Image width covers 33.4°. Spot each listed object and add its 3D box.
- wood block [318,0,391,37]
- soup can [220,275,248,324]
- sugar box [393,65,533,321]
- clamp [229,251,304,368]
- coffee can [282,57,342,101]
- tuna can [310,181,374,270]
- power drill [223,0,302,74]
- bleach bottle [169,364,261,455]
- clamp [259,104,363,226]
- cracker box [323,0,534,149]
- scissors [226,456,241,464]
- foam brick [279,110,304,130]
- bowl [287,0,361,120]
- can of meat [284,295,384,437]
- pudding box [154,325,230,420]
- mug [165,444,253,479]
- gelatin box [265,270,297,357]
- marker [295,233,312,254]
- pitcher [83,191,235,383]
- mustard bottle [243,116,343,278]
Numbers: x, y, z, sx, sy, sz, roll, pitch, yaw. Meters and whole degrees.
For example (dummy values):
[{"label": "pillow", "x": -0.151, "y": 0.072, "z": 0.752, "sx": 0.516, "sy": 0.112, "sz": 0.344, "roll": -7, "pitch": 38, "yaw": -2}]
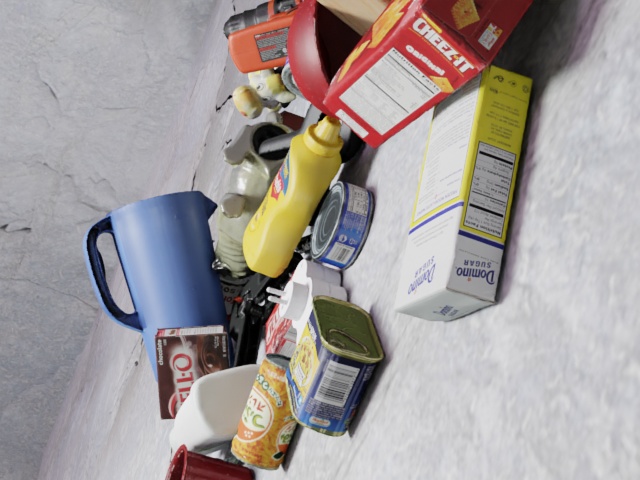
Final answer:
[{"label": "wood block", "x": 0.039, "y": -0.259, "z": 0.968, "sx": 0.090, "sy": 0.205, "sz": 0.091, "roll": 15, "pitch": 85, "yaw": 33}, {"label": "soup can", "x": -0.149, "y": 0.087, "z": 1.496, "sx": 0.068, "sy": 0.068, "sz": 0.102, "roll": -104, "pitch": 36, "yaw": -64}, {"label": "sugar box", "x": 0.105, "y": -0.032, "z": 0.786, "sx": 0.093, "sy": 0.048, "sz": 0.176, "roll": 146, "pitch": 137, "yaw": -67}, {"label": "clamp", "x": -0.081, "y": 0.094, "z": 1.297, "sx": 0.164, "sy": 0.036, "sz": 0.210, "roll": -67, "pitch": 13, "yaw": -9}, {"label": "coffee can", "x": 0.023, "y": -0.234, "z": 1.202, "sx": 0.103, "sy": 0.102, "sz": 0.140, "roll": 146, "pitch": 140, "yaw": -66}, {"label": "tuna can", "x": 0.021, "y": -0.015, "z": 1.081, "sx": 0.086, "sy": 0.033, "sz": 0.086, "roll": -162, "pitch": 90, "yaw": -75}, {"label": "power drill", "x": -0.055, "y": -0.268, "z": 1.349, "sx": 0.187, "sy": 0.185, "sz": 0.057, "roll": -68, "pitch": -39, "yaw": -61}, {"label": "bleach bottle", "x": -0.125, "y": 0.208, "z": 1.209, "sx": 0.251, "sy": 0.102, "sz": 0.068, "roll": -45, "pitch": 60, "yaw": 60}, {"label": "clamp", "x": 0.004, "y": -0.097, "z": 1.191, "sx": 0.172, "sy": 0.039, "sz": 0.120, "roll": -40, "pitch": 77, "yaw": 44}, {"label": "cracker box", "x": 0.099, "y": -0.178, "z": 0.839, "sx": 0.164, "sy": 0.072, "sz": 0.214, "roll": -54, "pitch": 8, "yaw": -20}, {"label": "scissors", "x": -0.111, "y": 0.283, "z": 1.233, "sx": 0.202, "sy": 0.016, "sz": 0.096, "roll": 140, "pitch": 144, "yaw": -62}, {"label": "foam brick", "x": -0.041, "y": -0.122, "z": 1.392, "sx": 0.053, "sy": 0.051, "sz": 0.078, "roll": 165, "pitch": 122, "yaw": -71}, {"label": "bowl", "x": 0.013, "y": -0.187, "z": 1.076, "sx": 0.055, "sy": 0.162, "sz": 0.162, "roll": -8, "pitch": 56, "yaw": 29}, {"label": "can of meat", "x": 0.009, "y": 0.110, "z": 0.935, "sx": 0.102, "sy": 0.057, "sz": 0.084, "roll": -107, "pitch": 37, "yaw": -66}, {"label": "pudding box", "x": -0.155, "y": 0.164, "z": 1.319, "sx": 0.039, "sy": 0.090, "sz": 0.113, "roll": -111, "pitch": 18, "yaw": -77}, {"label": "mug", "x": -0.126, "y": 0.279, "z": 1.163, "sx": 0.117, "sy": 0.081, "sz": 0.093, "roll": 149, "pitch": 137, "yaw": -67}, {"label": "gelatin box", "x": -0.032, "y": 0.089, "z": 1.153, "sx": 0.073, "sy": 0.030, "sz": 0.089, "roll": -91, "pitch": 25, "yaw": -52}, {"label": "marker", "x": -0.008, "y": 0.001, "z": 1.193, "sx": 0.121, "sy": 0.020, "sz": 0.020, "roll": 159, "pitch": 128, "yaw": -71}, {"label": "pitcher", "x": -0.200, "y": 0.065, "z": 1.399, "sx": 0.144, "sy": 0.149, "sz": 0.243, "roll": -1, "pitch": -104, "yaw": -70}, {"label": "mustard bottle", "x": -0.024, "y": -0.055, "z": 1.143, "sx": 0.096, "sy": 0.058, "sz": 0.192, "roll": -82, "pitch": 18, "yaw": -51}]
